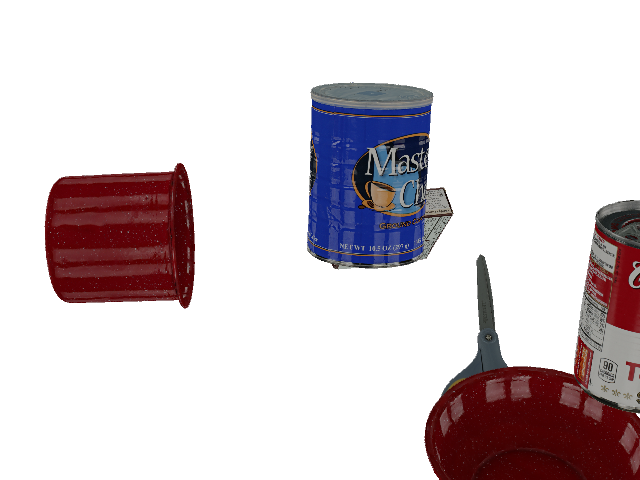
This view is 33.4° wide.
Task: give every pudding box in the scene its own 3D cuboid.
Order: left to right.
[{"bbox_3d":[0.070,-0.012,1.102,0.113,0.039,0.090,-8,-30,-20],"label":"pudding box"}]

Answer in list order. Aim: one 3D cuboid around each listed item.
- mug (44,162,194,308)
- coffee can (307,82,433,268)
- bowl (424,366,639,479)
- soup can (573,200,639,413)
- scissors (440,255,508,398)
[{"bbox_3d":[-0.127,-0.001,0.695,0.081,0.093,0.117,-2,-2,1],"label":"mug"},{"bbox_3d":[0.041,-0.058,0.912,0.103,0.140,0.103,2,16,-1],"label":"coffee can"},{"bbox_3d":[0.155,0.163,0.769,0.162,0.055,0.162,-1,35,0],"label":"bowl"},{"bbox_3d":[0.181,0.037,0.597,0.068,0.102,0.068,2,23,-1],"label":"soup can"},{"bbox_3d":[0.139,0.103,0.990,0.096,0.202,0.016,-11,-35,-9],"label":"scissors"}]
